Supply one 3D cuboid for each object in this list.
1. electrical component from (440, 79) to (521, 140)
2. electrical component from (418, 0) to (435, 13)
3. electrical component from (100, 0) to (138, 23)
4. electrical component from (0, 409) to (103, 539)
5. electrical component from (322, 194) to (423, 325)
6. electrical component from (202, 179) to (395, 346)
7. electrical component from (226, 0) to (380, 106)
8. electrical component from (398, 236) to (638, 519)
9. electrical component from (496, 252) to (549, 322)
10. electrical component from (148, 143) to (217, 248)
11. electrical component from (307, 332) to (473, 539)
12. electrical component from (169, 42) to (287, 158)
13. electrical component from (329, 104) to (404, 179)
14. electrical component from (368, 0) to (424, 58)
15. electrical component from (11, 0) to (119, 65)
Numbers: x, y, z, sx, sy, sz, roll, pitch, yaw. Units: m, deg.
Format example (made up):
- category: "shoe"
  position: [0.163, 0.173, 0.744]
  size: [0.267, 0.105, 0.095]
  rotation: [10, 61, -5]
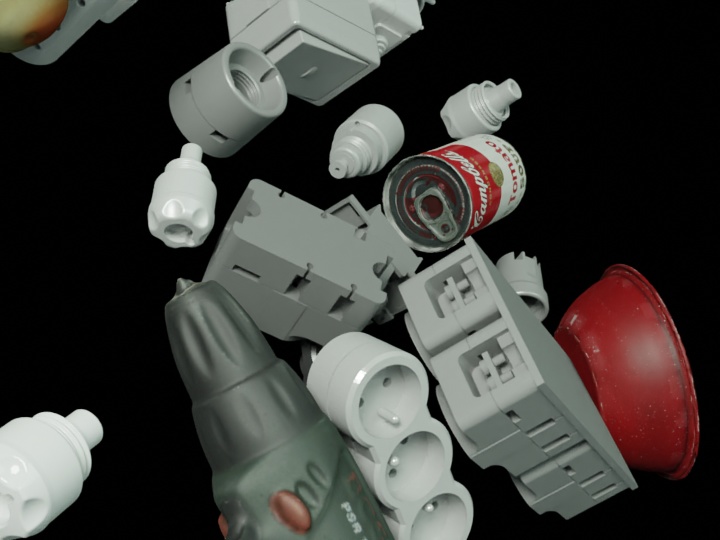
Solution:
- category: "electrical component"
  position: [0.099, -0.129, 0.857]
  size: [0.043, 0.062, 0.043]
  rotation: [30, 45, -36]
- category: "electrical component"
  position: [0.033, -0.234, 0.863]
  size: [0.079, 0.044, 0.077]
  rotation: [12, 58, -47]
- category: "electrical component"
  position: [-0.150, -0.192, 0.603]
  size: [0.089, 0.050, 0.055]
  rotation: [48, 36, -17]
- category: "electrical component"
  position: [-0.132, 0.080, 0.445]
  size: [0.043, 0.043, 0.062]
  rotation: [57, 34, -6]
- category: "electrical component"
  position: [0.000, 0.000, 0.664]
  size: [0.081, 0.042, 0.063]
  rotation: [51, 38, -12]
- category: "electrical component"
  position: [-0.035, 0.001, 0.594]
  size: [0.089, 0.055, 0.050]
  rotation: [26, 42, -12]
- category: "electrical component"
  position: [-0.032, -0.150, 0.710]
  size: [0.096, 0.062, 0.061]
  rotation: [16, 55, -45]
- category: "electrical component"
  position: [0.097, 0.076, 0.663]
  size: [0.186, 0.060, 0.105]
  rotation: [44, 19, -50]
- category: "electrical component"
  position: [0.119, 0.014, 0.804]
  size: [0.040, 0.040, 0.046]
  rotation: [37, 36, -29]
- category: "electrical component"
  position: [-0.095, -0.043, 0.584]
  size: [0.035, 0.035, 0.061]
  rotation: [33, 42, -33]
- category: "electrical component"
  position: [0.008, 0.094, 0.587]
  size: [0.052, 0.074, 0.138]
  rotation: [-34, 120, -24]
- category: "electrical component"
  position: [-0.076, -0.101, 0.635]
  size: [0.055, 0.047, 0.055]
  rotation: [30, 45, -36]
- category: "electrical component"
  position: [0.000, -0.082, 0.722]
  size: [0.040, 0.040, 0.078]
  rotation: [54, 36, -10]
- category: "electrical component"
  position: [0.000, -0.197, 0.782]
  size: [0.061, 0.062, 0.096]
  rotation: [18, 53, -44]
- category: "electrical component"
  position: [-0.160, -0.157, 0.545]
  size: [0.079, 0.077, 0.043]
  rotation: [56, 36, -6]
